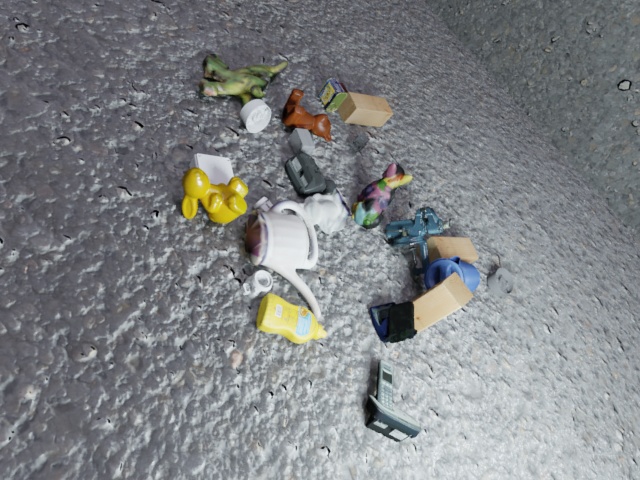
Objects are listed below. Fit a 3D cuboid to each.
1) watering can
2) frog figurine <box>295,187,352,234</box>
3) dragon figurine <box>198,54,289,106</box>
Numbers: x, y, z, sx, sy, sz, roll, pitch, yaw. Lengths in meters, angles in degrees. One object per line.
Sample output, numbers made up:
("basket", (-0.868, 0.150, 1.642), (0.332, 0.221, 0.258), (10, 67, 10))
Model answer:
("watering can", (-0.096, 0.042, 1.421), (0.224, 0.102, 0.354), (7, 63, -33))
("frog figurine", (0.005, -0.081, 1.611), (0.160, 0.121, 0.138), (-20, 79, -8))
("dragon figurine", (-0.278, -0.572, 1.755), (0.242, 0.119, 0.420), (30, 43, -5))
